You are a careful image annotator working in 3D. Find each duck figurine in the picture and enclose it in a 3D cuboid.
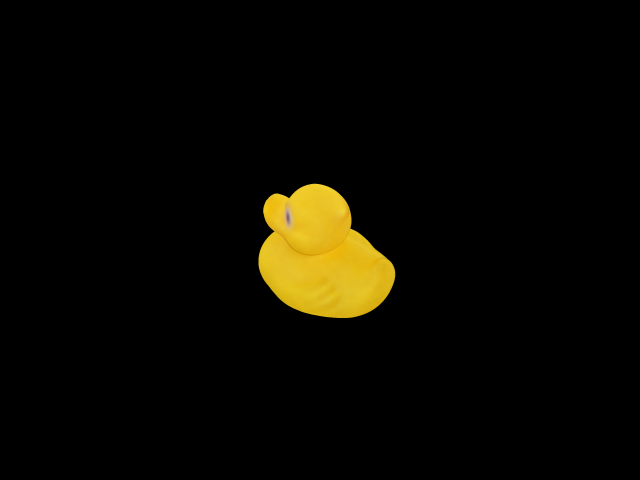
[{"bbox_3d":[0.004,0.001,0.400,0.104,0.086,0.078,22,52,18],"label":"duck figurine"}]
